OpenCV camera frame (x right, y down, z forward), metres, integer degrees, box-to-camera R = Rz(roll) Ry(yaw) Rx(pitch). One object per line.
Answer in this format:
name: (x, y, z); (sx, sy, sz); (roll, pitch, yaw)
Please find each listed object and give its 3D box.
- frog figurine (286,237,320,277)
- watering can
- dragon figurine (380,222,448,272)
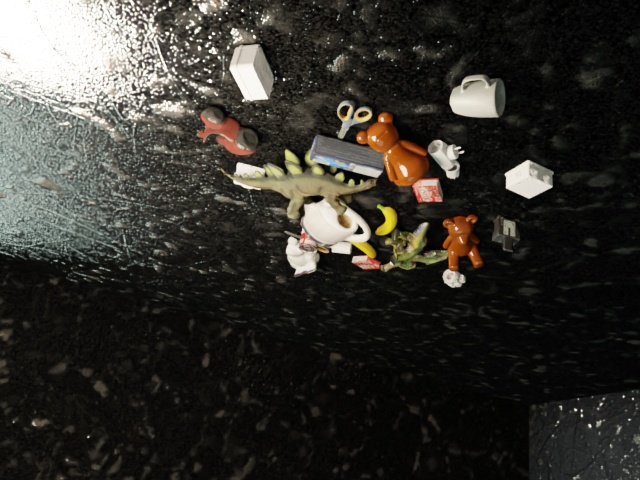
frog figurine: (-0.078, 0.050, 2.033); (0.137, 0.124, 0.158); (-8, 113, 51)
watering can: (0.005, -0.086, 1.708); (0.346, 0.106, 0.221); (34, 148, -12)
dragon figurine: (0.356, 0.031, 1.817); (0.243, 0.124, 0.404); (3, 160, -23)
